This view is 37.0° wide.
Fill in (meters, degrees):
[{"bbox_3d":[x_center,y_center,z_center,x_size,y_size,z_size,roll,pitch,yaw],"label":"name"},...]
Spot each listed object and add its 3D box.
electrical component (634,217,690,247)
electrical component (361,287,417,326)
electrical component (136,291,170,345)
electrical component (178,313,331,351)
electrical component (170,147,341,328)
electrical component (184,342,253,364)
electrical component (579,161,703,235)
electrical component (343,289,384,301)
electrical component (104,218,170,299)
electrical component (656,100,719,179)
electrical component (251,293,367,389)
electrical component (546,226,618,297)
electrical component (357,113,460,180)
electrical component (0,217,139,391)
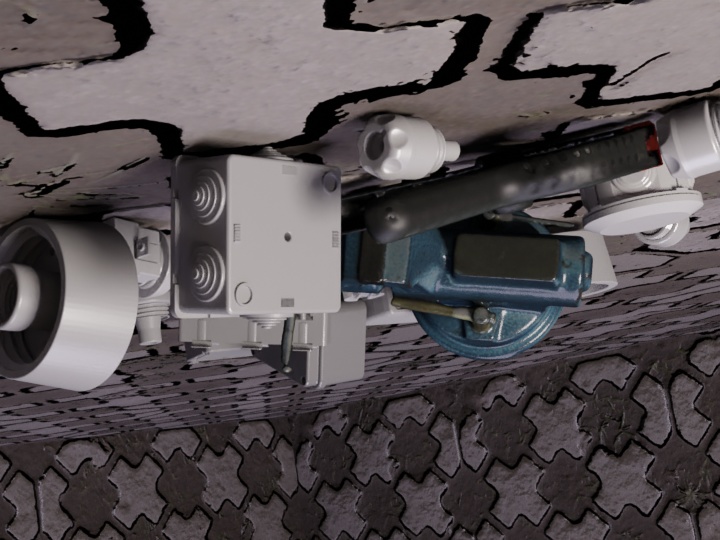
[{"bbox_3d":[0.243,-0.042,0.886,0.043,0.043,0.062,-16,166,36],"label":"electrical component"},{"bbox_3d":[0.045,0.012,0.959,0.096,0.061,0.061,-2,168,-37],"label":"electrical component"},{"bbox_3d":[-0.169,0.027,0.847,0.048,0.062,0.048,-9,171,-1],"label":"electrical component"},{"bbox_3d":[-0.083,0.031,0.864,0.121,0.063,0.079,2,179,3],"label":"electrical component"},{"bbox_3d":[-0.055,-0.018,0.594,0.048,0.099,0.100,-1,179,44],"label":"electrical component"},{"bbox_3d":[-0.117,0.052,1.038,0.096,0.061,0.062,-3,169,-30],"label":"electrical component"},{"bbox_3d":[0.189,-0.056,0.735,0.080,0.051,0.080,-9,170,-2],"label":"electrical component"},{"bbox_3d":[0.000,0.000,0.892,0.040,0.046,0.040,-9,171,-1],"label":"electrical component"},{"bbox_3d":[-0.154,-0.007,0.717,0.066,0.048,0.055,-17,160,38],"label":"electrical component"},{"bbox_3d":[0.211,-0.081,0.637,0.062,0.043,0.043,-16,168,30],"label":"electrical component"},{"bbox_3d":[-0.049,0.053,0.963,0.057,0.078,0.113,-7,-164,-33],"label":"electrical component"},{"bbox_3d":[0.173,-0.006,0.973,0.108,0.060,0.108,-9,170,-2],"label":"electrical component"},{"bbox_3d":[0.030,-0.066,0.581,0.061,0.035,0.035,-2,168,-43],"label":"electrical component"},{"bbox_3d":[-0.193,0.019,0.661,0.108,0.108,0.060,-17,161,39],"label":"electrical component"}]
